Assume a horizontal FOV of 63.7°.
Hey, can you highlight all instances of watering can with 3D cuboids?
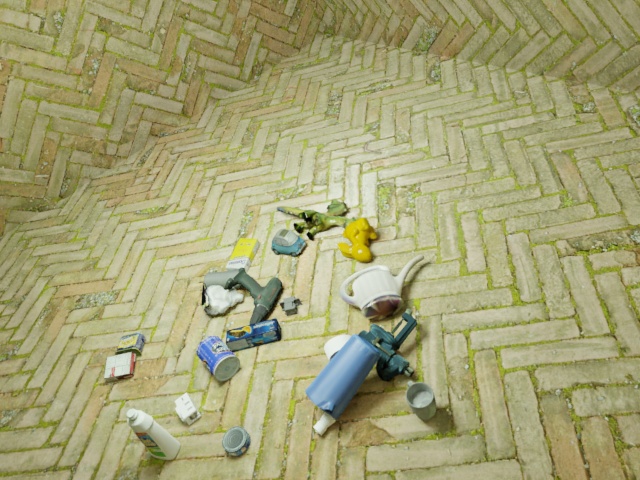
[{"bbox_3d":[0.244,0.168,1.882,0.347,0.101,0.229,-19,42,1],"label":"watering can"}]

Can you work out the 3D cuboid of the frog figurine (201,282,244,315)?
[{"bbox_3d":[-0.396,0.240,2.093,0.159,0.121,0.139,5,22,-26],"label":"frog figurine"}]

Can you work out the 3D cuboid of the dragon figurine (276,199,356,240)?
[{"bbox_3d":[0.007,-0.117,2.323,0.245,0.119,0.415,-24,39,-31],"label":"dragon figurine"}]
